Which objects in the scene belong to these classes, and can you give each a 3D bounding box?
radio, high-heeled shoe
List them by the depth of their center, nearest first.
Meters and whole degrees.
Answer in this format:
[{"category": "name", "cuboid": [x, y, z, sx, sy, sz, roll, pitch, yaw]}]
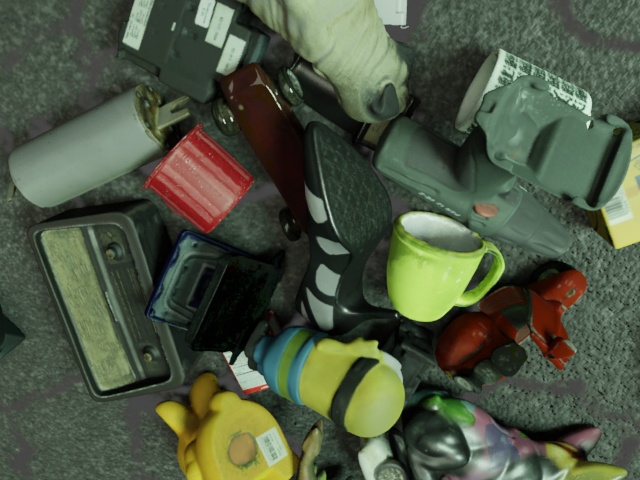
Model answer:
[{"category": "high-heeled shoe", "cuboid": [-0.001, -0.002, 0.550, 0.145, 0.086, 0.248, 3, 123, 43]}, {"category": "radio", "cuboid": [-0.232, 0.071, 0.635, 0.131, 0.073, 0.229, -10, 107, 12]}]

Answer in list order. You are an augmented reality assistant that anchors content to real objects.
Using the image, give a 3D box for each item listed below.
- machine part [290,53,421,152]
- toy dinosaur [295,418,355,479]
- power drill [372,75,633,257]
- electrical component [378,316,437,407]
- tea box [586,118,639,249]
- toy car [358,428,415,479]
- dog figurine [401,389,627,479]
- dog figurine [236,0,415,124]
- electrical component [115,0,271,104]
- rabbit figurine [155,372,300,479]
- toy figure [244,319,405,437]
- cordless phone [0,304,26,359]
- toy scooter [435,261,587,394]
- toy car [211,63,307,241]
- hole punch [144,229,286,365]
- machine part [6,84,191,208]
[{"category": "machine part", "cuboid": [0.026, -0.142, 0.544, 0.139, 0.039, 0.084, 25, 119, -2]}, {"category": "toy dinosaur", "cuboid": [0.027, 0.430, 0.648, 0.105, 0.198, 0.470, -4, 98, 19]}, {"category": "power drill", "cuboid": [0.169, -0.053, 0.470, 0.232, 0.207, 0.086, 27, 87, -4]}, {"category": "electrical component", "cuboid": [0.082, 0.155, 0.616, 0.048, 0.075, 0.119, 29, 106, -1]}, {"category": "tea box", "cuboid": [0.336, -0.072, 0.503, 0.170, 0.068, 0.098, -22, 105, 14]}, {"category": "toy car", "cuboid": [0.104, 0.316, 0.668, 0.056, 0.073, 0.201, -25, 103, 12]}, {"category": "dog figurine", "cuboid": [0.217, 0.242, 0.612, 0.219, 0.108, 0.191, -16, 103, 9]}, {"category": "dog figurine", "cuboid": [-0.012, -0.192, 0.472, 0.121, 0.173, 0.190, -39, 132, -22]}, {"category": "electrical component", "cuboid": [-0.122, -0.203, 0.534, 0.134, 0.058, 0.114, 28, 112, -2]}, {"category": "rabbit figurine", "cuboid": [-0.134, 0.254, 0.658, 0.162, 0.122, 0.173, 54, 142, 4]}, {"category": "toy figure", "cuboid": [0.003, 0.143, 0.564, 0.180, 0.082, 0.089, 11, 69, 24]}, {"category": "cordless phone", "cuboid": [-0.467, 0.158, 0.643, 0.146, 0.184, 0.088, -35, 105, 17]}, {"category": "toy scooter", "cuboid": [0.197, 0.101, 0.549, 0.184, 0.135, 0.075, -41, 100, 20]}, {"category": "toy car", "cuboid": [-0.030, -0.085, 0.548, 0.089, 0.053, 0.202, -20, 119, 21]}, {"category": "hole punch", "cuboid": [-0.115, 0.058, 0.591, 0.092, 0.115, 0.142, 20, 87, 31]}, {"category": "machine part", "cuboid": [-0.242, -0.099, 0.578, 0.243, 0.079, 0.079, -21, 104, 16]}]
